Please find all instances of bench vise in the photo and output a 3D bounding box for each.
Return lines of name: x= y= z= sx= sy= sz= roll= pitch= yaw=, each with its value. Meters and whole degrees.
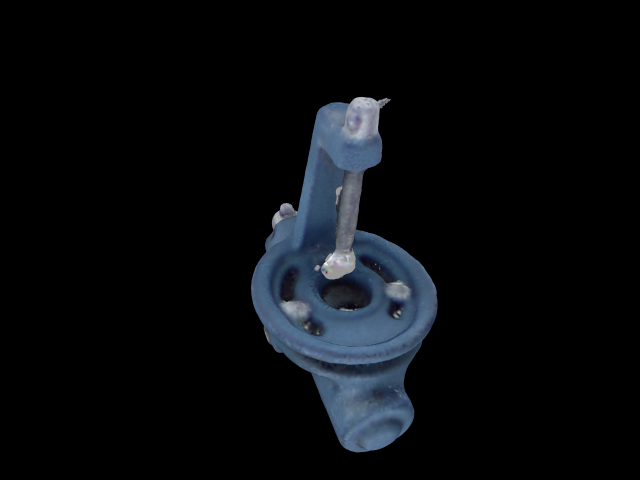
bench vise: x=-0.006 y=0.004 z=0.393 sx=0.122 sy=0.220 sz=0.206 roll=-18 pitch=30 yaw=-33
